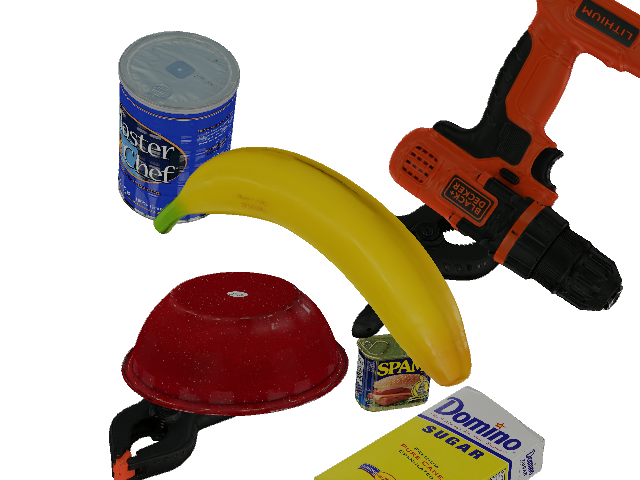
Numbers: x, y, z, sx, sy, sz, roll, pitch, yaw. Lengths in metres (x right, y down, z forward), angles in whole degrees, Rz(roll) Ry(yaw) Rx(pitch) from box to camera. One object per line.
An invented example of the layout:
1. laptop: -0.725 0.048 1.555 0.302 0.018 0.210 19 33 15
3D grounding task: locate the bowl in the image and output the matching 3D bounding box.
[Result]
1. bowl: -0.060 0.063 0.753 0.162 0.055 0.162 1 18 0

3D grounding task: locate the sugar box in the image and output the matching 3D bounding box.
1. sugar box: 0.091 0.192 0.883 0.176 0.048 0.093 -28 42 -28

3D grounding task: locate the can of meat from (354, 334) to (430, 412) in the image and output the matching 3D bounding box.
1. can of meat: 0.096 0.172 1.400 0.102 0.084 0.057 -4 25 -18

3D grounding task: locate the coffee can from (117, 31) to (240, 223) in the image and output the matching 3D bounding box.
1. coffee can: -0.129 -0.099 0.952 0.102 0.103 0.140 0 -42 -11

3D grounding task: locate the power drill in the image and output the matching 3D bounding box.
1. power drill: 0.163 -0.068 0.722 0.184 0.188 0.057 36 12 14

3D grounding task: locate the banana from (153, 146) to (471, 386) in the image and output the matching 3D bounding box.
1. banana: 0.000 -0.001 0.528 0.198 0.070 0.037 27 23 32

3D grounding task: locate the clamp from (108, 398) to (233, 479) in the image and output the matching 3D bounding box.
1. clamp: -0.150 0.162 0.999 0.120 0.039 0.171 18 29 26

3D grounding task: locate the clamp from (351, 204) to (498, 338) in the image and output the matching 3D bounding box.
1. clamp: 0.095 0.012 0.973 0.209 0.164 0.036 -7 -42 -10
